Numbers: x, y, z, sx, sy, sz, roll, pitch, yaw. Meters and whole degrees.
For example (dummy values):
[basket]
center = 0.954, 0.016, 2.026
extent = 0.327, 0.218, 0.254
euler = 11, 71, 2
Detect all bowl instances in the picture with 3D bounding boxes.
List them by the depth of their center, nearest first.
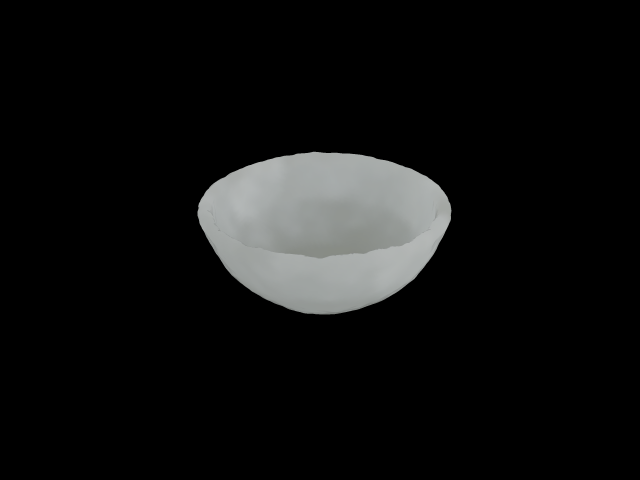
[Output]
[bowl]
center = 0.004, 0.001, 0.400
extent = 0.167, 0.075, 0.167
euler = 0, 30, 0
